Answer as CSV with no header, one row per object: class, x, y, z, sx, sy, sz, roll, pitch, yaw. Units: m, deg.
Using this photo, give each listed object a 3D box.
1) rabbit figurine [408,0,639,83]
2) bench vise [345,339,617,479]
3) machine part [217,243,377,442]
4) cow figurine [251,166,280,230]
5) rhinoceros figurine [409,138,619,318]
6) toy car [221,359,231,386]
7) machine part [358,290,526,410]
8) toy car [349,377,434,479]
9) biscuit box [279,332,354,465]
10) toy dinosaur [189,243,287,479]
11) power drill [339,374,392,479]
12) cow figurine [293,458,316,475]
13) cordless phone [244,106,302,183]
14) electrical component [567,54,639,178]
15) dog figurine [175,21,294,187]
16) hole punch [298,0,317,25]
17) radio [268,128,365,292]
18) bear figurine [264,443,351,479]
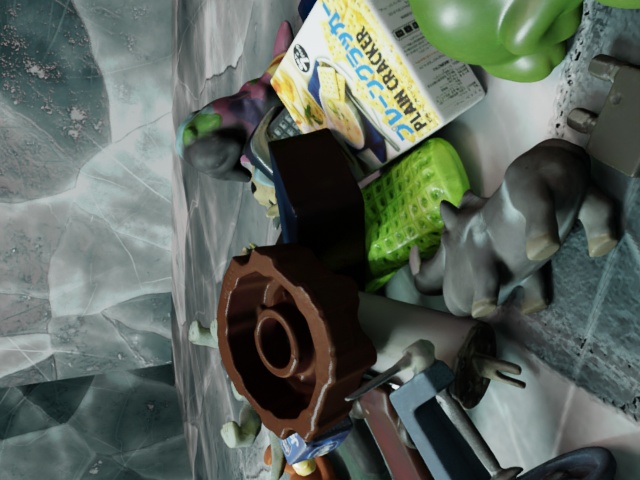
rabbit figurine,0.138,-0.171,0.307,0.170,0.159,0.121,14,97,52
bench vise,0.120,0.188,0.385,0.241,0.129,0.223,57,141,17
machine part,-0.029,0.090,0.497,0.180,0.056,0.179,13,107,45
cow figurine,-0.059,-0.083,0.873,0.195,0.085,0.127,-164,78,-65
rhinoceros figurine,0.133,0.002,0.417,0.190,0.073,0.112,121,138,-55
toy car,-0.132,0.222,1.078,0.109,0.103,0.161,39,119,59
machine part,0.069,0.094,0.500,0.243,0.079,0.079,9,103,40
toy car,0.090,0.206,0.506,0.089,0.053,0.202,8,127,57
biscuit box,-0.039,0.142,0.609,0.203,0.063,0.059,62,144,30
toy dinosaur,-0.088,0.209,0.890,0.131,0.192,0.405,-46,57,41
power drill,0.027,0.237,0.663,0.232,0.086,0.207,-38,64,55
cow figurine,-0.004,0.248,0.782,0.068,0.098,0.167,53,-155,-61
cordless phone,0.006,-0.136,0.693,0.184,0.146,0.089,-48,19,2
electrical component,0.192,-0.074,0.323,0.094,0.021,0.063,-122,35,-51
dog figurine,-0.086,-0.195,0.749,0.109,0.191,0.219,43,116,37
hole punch,0.039,-0.247,0.597,0.142,0.092,0.115,-34,66,62
radio,-0.001,-0.002,0.605,0.229,0.073,0.131,86,168,-48
bear figurine,-0.013,0.375,0.777,0.196,0.132,0.120,144,139,-72
